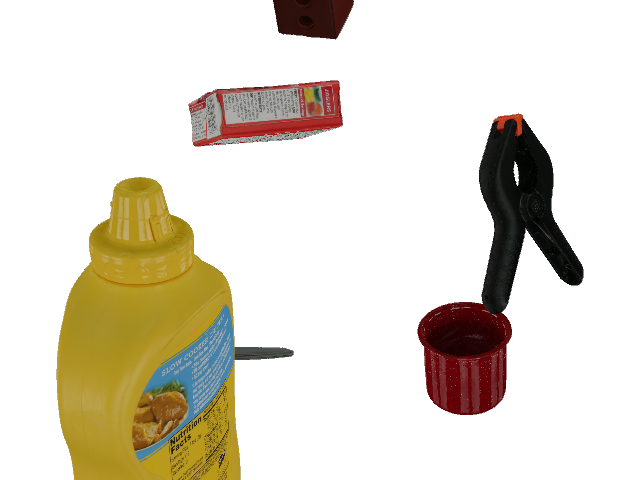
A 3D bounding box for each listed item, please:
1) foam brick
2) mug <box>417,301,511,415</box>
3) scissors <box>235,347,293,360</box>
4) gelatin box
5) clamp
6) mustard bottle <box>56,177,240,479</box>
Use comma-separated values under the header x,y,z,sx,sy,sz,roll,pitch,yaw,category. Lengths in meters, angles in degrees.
x,y,z,sx,sy,sz,roll,pitch,yaw,category
-0.008,-0.209,0.859,0.053,0.051,0.078,9,-37,16,foam brick
0.151,0.115,1.088,0.093,0.081,0.117,9,36,23,mug
-0.134,0.092,0.968,0.201,0.016,0.096,-8,33,-17,scissors
-0.035,-0.076,0.639,0.073,0.030,0.089,-7,3,-16,gelatin box
0.170,-0.021,0.933,0.120,0.171,0.039,-27,12,-40,clamp
-0.071,0.064,0.452,0.058,0.192,0.096,14,31,23,mustard bottle
